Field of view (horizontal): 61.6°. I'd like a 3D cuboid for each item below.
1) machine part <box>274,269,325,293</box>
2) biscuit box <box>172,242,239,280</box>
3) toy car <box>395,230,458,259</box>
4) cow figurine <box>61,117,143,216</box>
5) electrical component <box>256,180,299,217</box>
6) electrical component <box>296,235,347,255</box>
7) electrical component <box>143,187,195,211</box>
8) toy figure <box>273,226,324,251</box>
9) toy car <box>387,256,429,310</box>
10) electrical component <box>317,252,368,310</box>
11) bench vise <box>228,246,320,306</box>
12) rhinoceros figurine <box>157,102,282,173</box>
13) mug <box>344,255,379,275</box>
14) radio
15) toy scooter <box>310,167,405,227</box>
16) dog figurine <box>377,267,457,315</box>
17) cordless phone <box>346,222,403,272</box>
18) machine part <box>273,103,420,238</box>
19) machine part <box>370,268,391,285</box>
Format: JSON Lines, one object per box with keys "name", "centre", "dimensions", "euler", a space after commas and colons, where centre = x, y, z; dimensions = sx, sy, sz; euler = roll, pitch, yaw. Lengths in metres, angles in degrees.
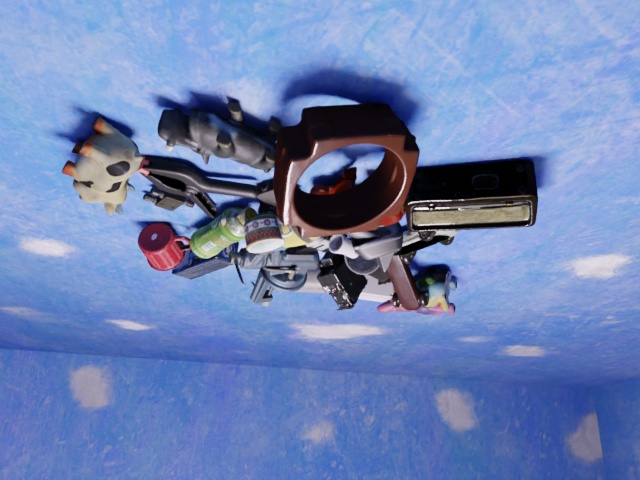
{"name": "machine part", "centre": [-0.034, 0.099, 1.402], "dimensions": [0.243, 0.079, 0.079], "euler": [0, 157, 8]}
{"name": "biscuit box", "centre": [-0.285, 0.046, 1.329], "dimensions": [0.203, 0.059, 0.062], "euler": [-18, 149, 41]}
{"name": "toy car", "centre": [0.212, -0.004, 1.162], "dimensions": [0.073, 0.056, 0.202], "euler": [10, 159, -32]}
{"name": "cow figurine", "centre": [-0.363, -0.114, 0.914], "dimensions": [0.127, 0.085, 0.195], "euler": [33, 144, -27]}
{"name": "electrical component", "centre": [-0.079, -0.078, 1.026], "dimensions": [0.102, 0.045, 0.078], "euler": [-10, 156, 28]}
{"name": "electrical component", "centre": [-0.002, -0.004, 1.193], "dimensions": [0.075, 0.048, 0.119], "euler": [19, 153, -34]}
{"name": "electrical component", "centre": [-0.302, -0.079, 1.080], "dimensions": [0.094, 0.021, 0.063], "euler": [18, 153, -34]}
{"name": "toy figure", "centre": [-0.071, -0.022, 1.118], "dimensions": [0.180, 0.082, 0.089], "euler": [-6, 154, 27]}
{"name": "toy car", "centre": [0.202, 0.091, 1.321], "dimensions": [0.089, 0.053, 0.201], "euler": [-7, 122, 33]}
{"name": "electrical component", "centre": [0.052, 0.083, 1.282], "dimensions": [0.058, 0.115, 0.134], "euler": [-16, 116, 34]}
{"name": "bench vise", "centre": [-0.122, 0.083, 1.284], "dimensions": [0.223, 0.129, 0.240], "euler": [-8, 143, -33]}
{"name": "rhinoceros figurine", "centre": [-0.149, -0.157, 0.822], "dimensions": [0.190, 0.073, 0.112], "euler": [12, 166, -26]}
{"name": "mug", "centre": [0.087, 0.031, 1.225], "dimensions": [0.110, 0.081, 0.107], "euler": [33, 180, 5]}
{"name": "radio", "centre": [0.266, -0.074, 0.959], "dimensions": [0.230, 0.073, 0.131], "euler": [-4, 157, 14]}
{"name": "toy scooter", "centre": [0.076, -0.082, 0.968], "dimensions": [0.184, 0.075, 0.135], "euler": [10, 156, -6]}
{"name": "dog figurine", "centre": [0.251, 0.146, 1.453], "dimensions": [0.219, 0.108, 0.191], "euler": [-5, 157, 25]}
{"name": "cordless phone", "centre": [0.072, -0.024, 1.084], "dimensions": [0.184, 0.088, 0.147], "euler": [25, -165, -4]}
{"name": "machine part", "centre": [0.034, -0.102, 0.810], "dimensions": [0.201, 0.087, 0.201], "euler": [-6, 141, -15]}
{"name": "machine part", "centre": [0.121, 0.071, 1.366], "dimensions": [0.139, 0.039, 0.084], "euler": [26, 141, -22]}
